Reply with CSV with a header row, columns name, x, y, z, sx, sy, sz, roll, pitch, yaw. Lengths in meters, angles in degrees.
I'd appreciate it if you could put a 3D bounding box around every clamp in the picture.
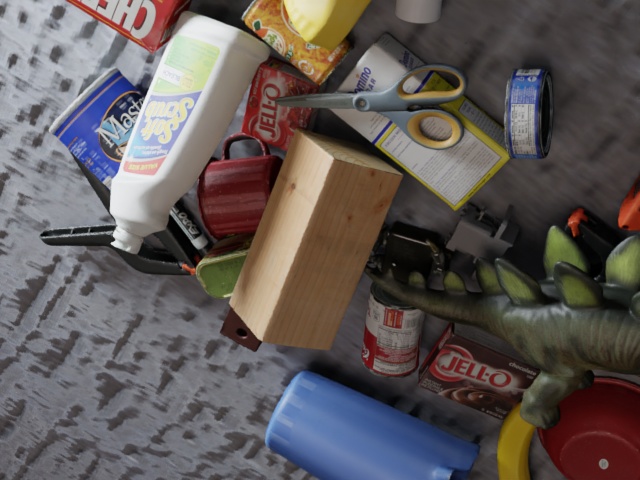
name,x,y,z,sx,sy,sz,roll,pitch,yaw
clamp,-0.235,-0.024,1.286,0.210,0.036,0.165,23,127,6
clamp,0.282,0.049,1.115,0.120,0.039,0.171,-22,108,28

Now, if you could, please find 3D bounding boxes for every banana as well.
name,x,y,z,sx,sy,sz,roll,pitch,yaw
banana,0.239,0.258,1.260,0.070,0.037,0.198,14,124,40

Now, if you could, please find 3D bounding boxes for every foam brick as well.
name,x,y,z,sx,sy,sz,roll,pitch,yaw
foam brick,-0.077,0.084,1.280,0.053,0.051,0.078,29,127,4

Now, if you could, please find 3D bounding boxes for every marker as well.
name,x,y,z,sx,sy,sz,roll,pitch,yaw
marker,-0.158,-0.019,1.269,0.020,0.020,0.121,-25,109,33

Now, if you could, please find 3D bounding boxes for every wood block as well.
name,x,y,z,sx,sy,sz,roll,pitch,yaw
wood block,-0.008,0.001,1.113,0.090,0.091,0.206,11,110,-34

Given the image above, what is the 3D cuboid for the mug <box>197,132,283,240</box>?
name,x,y,z,sx,sy,sz,roll,pitch,yaw
mug,-0.079,-0.061,1.175,0.082,0.093,0.117,-5,82,20

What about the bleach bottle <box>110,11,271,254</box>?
name,x,y,z,sx,sy,sz,roll,pitch,yaw
bleach bottle,-0.146,-0.102,1.094,0.103,0.068,0.251,26,94,34

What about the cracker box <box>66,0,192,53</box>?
name,x,y,z,sx,sy,sz,roll,pitch,yaw
cracker box,-0.187,-0.318,1.057,0.164,0.072,0.214,32,128,0

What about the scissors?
name,x,y,z,sx,sy,sz,roll,pitch,yaw
scissors,0.057,-0.121,1.058,0.202,0.016,0.096,-12,113,29

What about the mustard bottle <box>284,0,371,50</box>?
name,x,y,z,sx,sy,sz,roll,pitch,yaw
mustard bottle,0.042,-0.272,0.980,0.058,0.096,0.192,14,136,-35

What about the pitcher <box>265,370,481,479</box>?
name,x,y,z,sx,sy,sz,roll,pitch,yaw
pitcher,0.060,0.260,1.298,0.243,0.144,0.149,26,115,10

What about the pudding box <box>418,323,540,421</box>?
name,x,y,z,sx,sy,sz,roll,pitch,yaw
pudding box,0.180,0.146,1.208,0.113,0.039,0.090,22,128,-7

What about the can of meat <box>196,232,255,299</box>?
name,x,y,z,sx,sy,sz,roll,pitch,yaw
can of meat,-0.082,0.019,1.220,0.102,0.083,0.057,-15,114,30

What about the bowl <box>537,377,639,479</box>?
name,x,y,z,sx,sy,sz,roll,pitch,yaw
bowl,0.321,0.234,1.206,0.162,0.055,0.162,11,125,16

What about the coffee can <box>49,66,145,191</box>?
name,x,y,z,sx,sy,sz,roll,pitch,yaw
coffee can,-0.213,-0.106,1.183,0.140,0.102,0.103,46,126,-9

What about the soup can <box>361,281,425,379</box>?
name,x,y,z,sx,sy,sz,roll,pitch,yaw
soup can,0.085,0.097,1.210,0.068,0.068,0.102,14,125,14

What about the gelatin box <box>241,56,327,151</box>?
name,x,y,z,sx,sy,sz,roll,pitch,yaw
gelatin box,-0.040,-0.142,1.133,0.073,0.030,0.089,24,126,8

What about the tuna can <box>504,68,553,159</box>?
name,x,y,z,sx,sy,sz,roll,pitch,yaw
tuna can,0.199,-0.119,1.012,0.034,0.086,0.086,3,122,20

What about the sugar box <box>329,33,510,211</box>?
name,x,y,z,sx,sy,sz,roll,pitch,yaw
sugar box,0.103,-0.119,1.079,0.176,0.048,0.093,41,127,-1

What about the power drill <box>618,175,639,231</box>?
name,x,y,z,sx,sy,sz,roll,pitch,yaw
power drill,0.388,-0.011,1.022,0.187,0.057,0.185,24,124,4
